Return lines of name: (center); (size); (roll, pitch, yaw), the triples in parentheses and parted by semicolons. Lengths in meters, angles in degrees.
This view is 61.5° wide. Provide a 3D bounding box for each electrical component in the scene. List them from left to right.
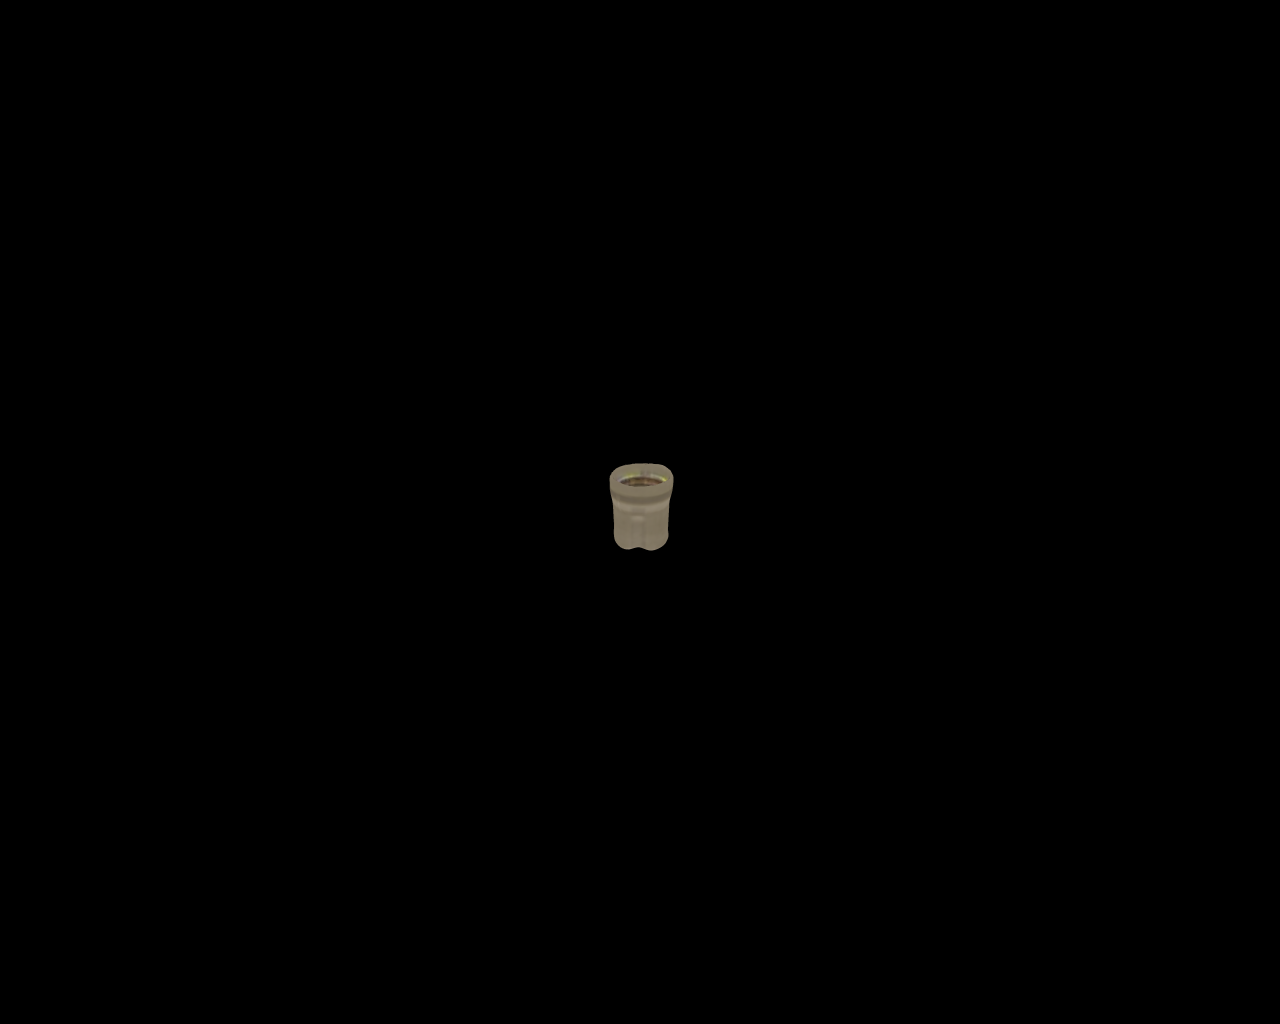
electrical component: (0.001, -0.003, 0.650); (0.040, 0.046, 0.040); (0, 24, 0)
